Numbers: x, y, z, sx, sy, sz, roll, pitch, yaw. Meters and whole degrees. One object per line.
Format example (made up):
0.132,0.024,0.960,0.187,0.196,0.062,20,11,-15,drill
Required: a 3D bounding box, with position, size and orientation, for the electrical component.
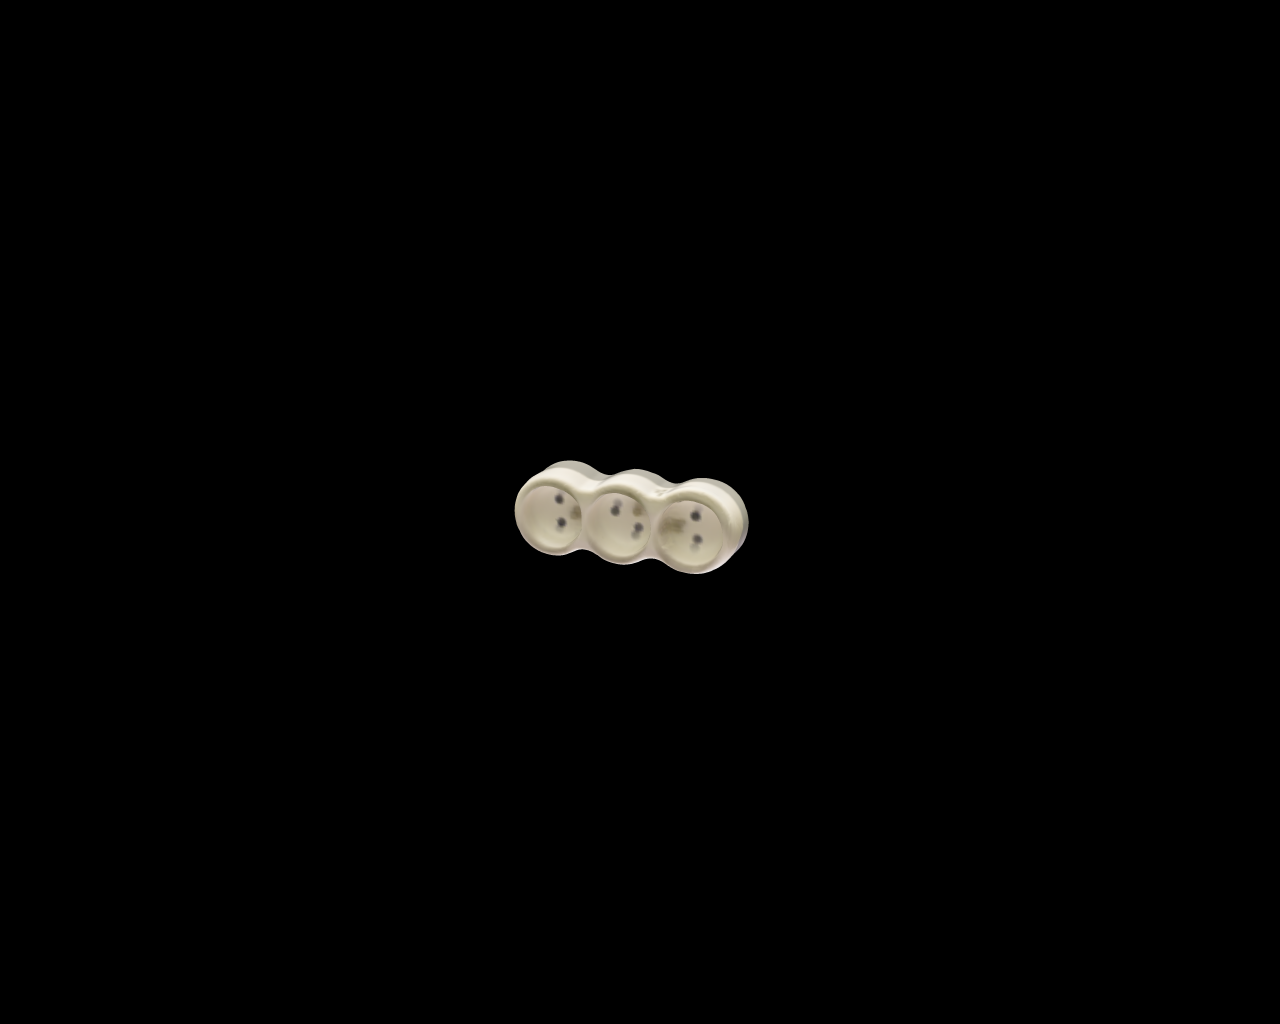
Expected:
0.001,-0.003,0.650,0.138,0.052,0.074,7,20,20,electrical component
